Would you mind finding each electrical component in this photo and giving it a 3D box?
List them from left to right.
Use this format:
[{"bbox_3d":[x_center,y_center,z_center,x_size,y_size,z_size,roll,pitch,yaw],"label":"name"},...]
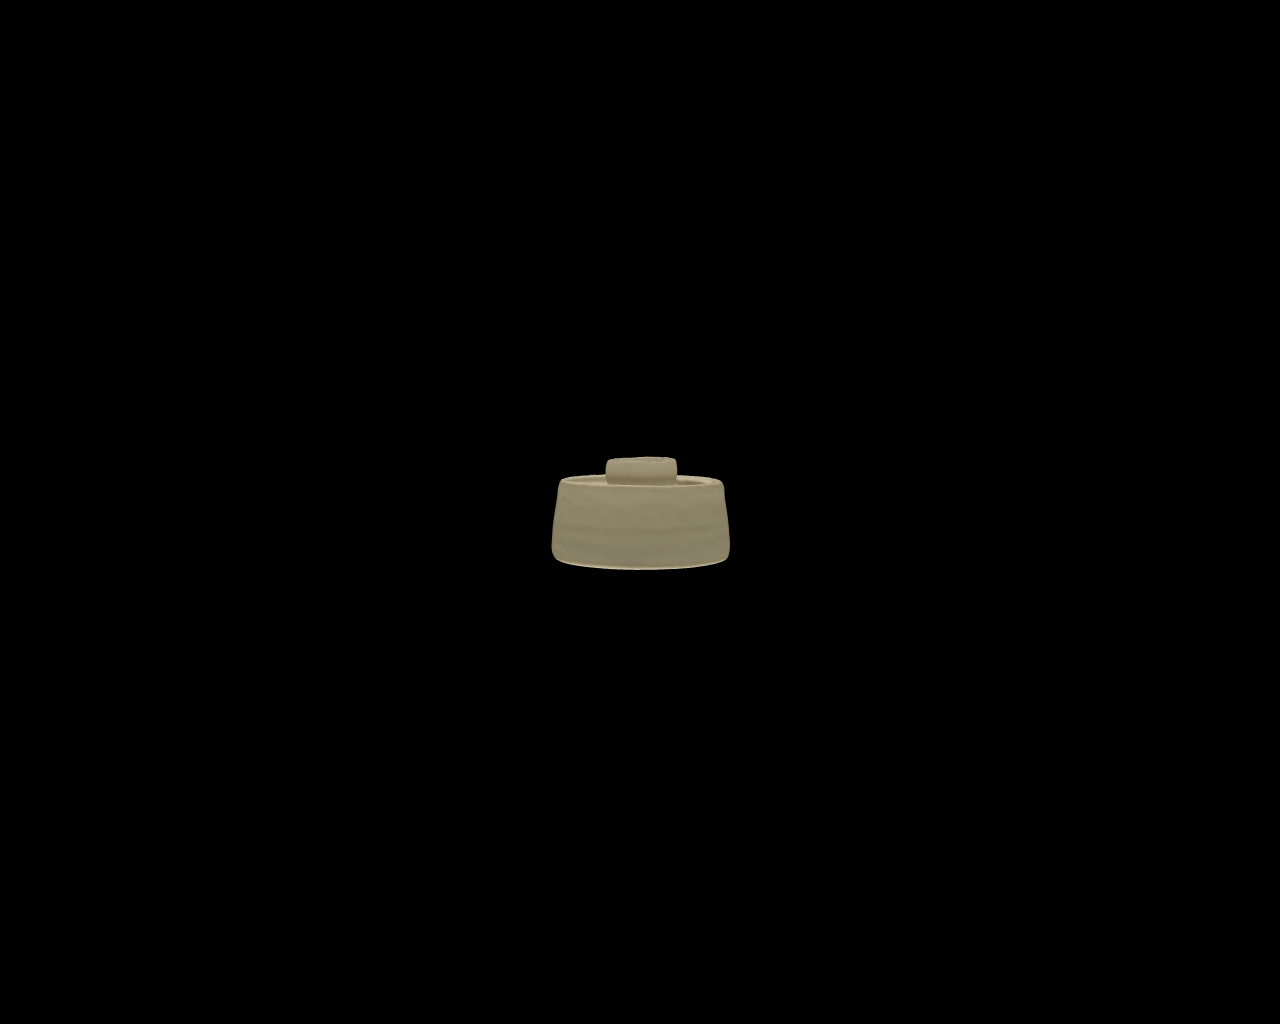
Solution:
[{"bbox_3d":[0.001,-0.003,0.650,0.108,0.060,0.108,0,5,0],"label":"electrical component"}]
